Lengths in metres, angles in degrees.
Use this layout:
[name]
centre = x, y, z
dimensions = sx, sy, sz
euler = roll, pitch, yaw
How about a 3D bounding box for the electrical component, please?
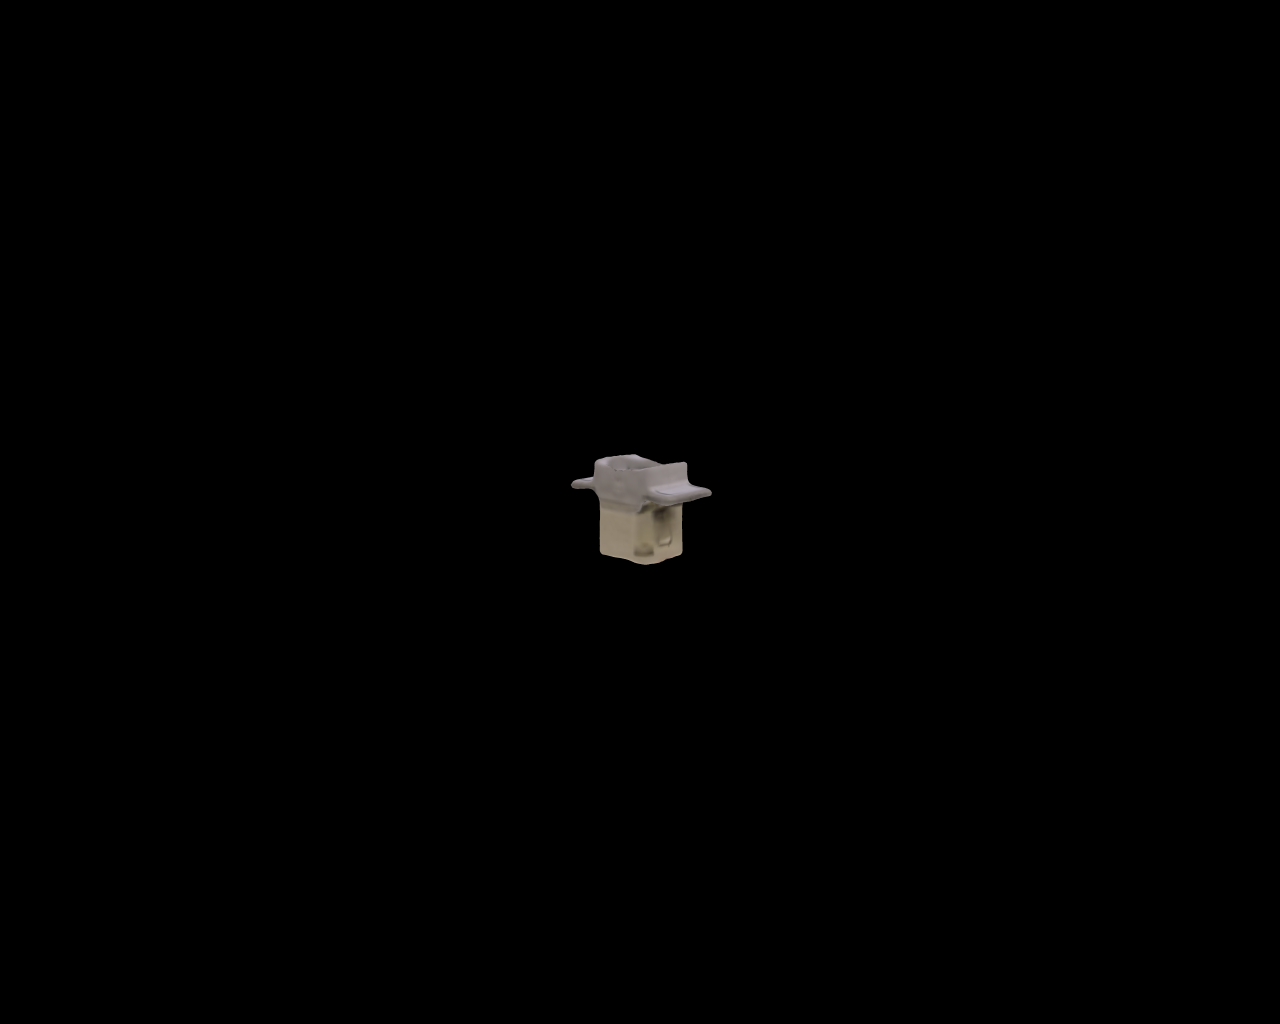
[electrical component]
centre = 0.001, -0.003, 0.650
dimensions = 0.081, 0.063, 0.042
euler = 11, 17, 42
